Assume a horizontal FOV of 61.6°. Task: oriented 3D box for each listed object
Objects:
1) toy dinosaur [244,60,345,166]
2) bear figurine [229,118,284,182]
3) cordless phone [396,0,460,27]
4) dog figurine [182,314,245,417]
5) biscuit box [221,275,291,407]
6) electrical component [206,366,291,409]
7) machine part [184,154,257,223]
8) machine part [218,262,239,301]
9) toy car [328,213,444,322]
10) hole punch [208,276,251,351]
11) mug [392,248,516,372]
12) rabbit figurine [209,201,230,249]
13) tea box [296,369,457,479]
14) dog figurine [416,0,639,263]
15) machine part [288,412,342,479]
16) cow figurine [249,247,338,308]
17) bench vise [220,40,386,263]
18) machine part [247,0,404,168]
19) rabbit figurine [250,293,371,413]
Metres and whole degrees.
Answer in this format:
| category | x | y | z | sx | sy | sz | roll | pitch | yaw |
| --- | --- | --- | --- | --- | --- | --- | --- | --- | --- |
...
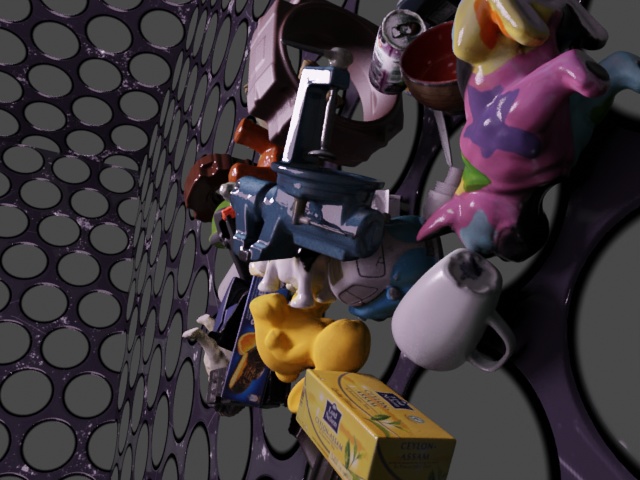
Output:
| category | x | y | z | sx | sy | sz | roll | pitch | yaw |
| --- | --- | --- | --- | --- | --- | --- | --- | --- | --- |
| toy dinosaur | -0.072 | -0.241 | 1.005 | 0.198 | 0.105 | 0.472 | -63 | 30 | 29 |
| bear figurine | -0.099 | -0.086 | 0.866 | 0.196 | 0.132 | 0.120 | 140 | 139 | -57 |
| cordless phone | 0.160 | -0.344 | 0.607 | 0.146 | 0.089 | 0.184 | -26 | 52 | 59 |
| dog figurine | -0.147 | 0.227 | 1.009 | 0.172 | 0.121 | 0.190 | -17 | 100 | 23 |
| biscuit box | -0.092 | 0.143 | 0.809 | 0.059 | 0.063 | 0.202 | 108 | 175 | -74 |
| electrical component | -0.123 | 0.247 | 0.893 | 0.134 | 0.115 | 0.058 | 144 | 136 | -59 |
| machine part | -0.201 | -0.102 | 1.143 | 0.179 | 0.179 | 0.056 | -57 | 34 | 37 |
| machine part | -0.136 | 0.066 | 1.039 | 0.243 | 0.079 | 0.079 | -52 | 36 | 42 |
| toy car | 0.062 | 0.032 | 0.623 | 0.161 | 0.103 | 0.109 | -37 | 47 | 51 |
| hole punch | -0.116 | 0.133 | 0.917 | 0.115 | 0.142 | 0.092 | -60 | 30 | 7 |
| mug | 0.126 | 0.067 | 0.483 | 0.110 | 0.081 | 0.107 | 44 | 145 | 25 |
| rabbit figurine | -0.118 | -0.061 | 1.053 | 0.170 | 0.121 | 0.159 | -28 | 45 | 36 |
| tea box | 0.052 | 0.202 | 0.577 | 0.170 | 0.098 | 0.068 | 19 | 97 | 63 |
| dog figurine | 0.152 | -0.089 | 0.468 | 0.192 | 0.108 | 0.219 | 56 | 139 | 23 |
| machine part | -0.004 | 0.281 | 0.727 | 0.139 | 0.039 | 0.084 | 36 | 117 | 60 |
| cow figurine | -0.044 | 0.024 | 0.715 | 0.168 | 0.068 | 0.098 | 18 | 108 | 51 |
| bench vise | -0.016 | -0.085 | 0.586 | 0.224 | 0.129 | 0.240 | 23 | 106 | 47 |
| machine part | 0.011 | -0.212 | 0.713 | 0.087 | 0.201 | 0.201 | -32 | 51 | 52 |
| rabbit figurine | -0.008 | 0.145 | 0.712 | 0.173 | 0.122 | 0.162 | -3 | 79 | 44 |
